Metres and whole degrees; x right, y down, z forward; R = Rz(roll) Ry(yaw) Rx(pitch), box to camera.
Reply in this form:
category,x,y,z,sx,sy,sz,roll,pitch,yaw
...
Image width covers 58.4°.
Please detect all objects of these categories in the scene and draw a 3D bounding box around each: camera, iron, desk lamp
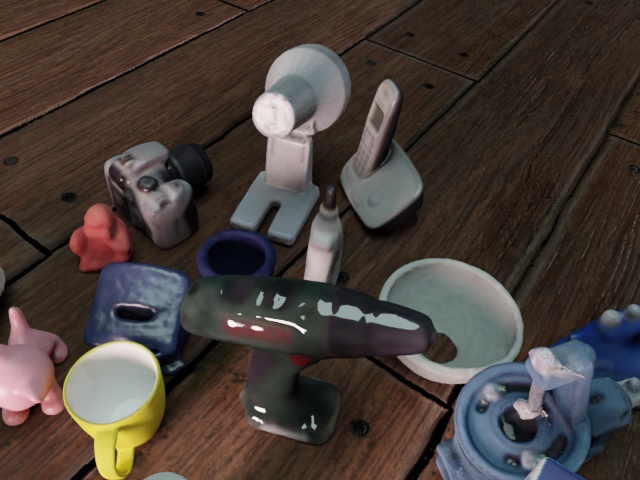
category,x,y,z,sx,sy,sz,roll,pitch,yaw
camera,-0.211,-0.084,0.800,0.137,0.101,0.142,-33,57,-31
iron,0.382,0.111,0.645,0.258,0.141,0.118,1,46,-5
desk lamp,-0.040,-0.139,0.793,0.117,0.213,0.203,15,47,9

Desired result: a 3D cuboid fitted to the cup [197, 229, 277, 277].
category,x,y,z,sx,sy,sz,roll,pitch,yaw
cup,-0.089,0.055,0.683,0.092,0.095,0.117,-34,58,-32

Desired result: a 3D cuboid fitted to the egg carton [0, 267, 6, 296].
category,x,y,z,sx,sy,sz,roll,pitch,yaw
egg carton,-0.423,0.083,0.639,0.107,0.069,0.150,1,46,-5

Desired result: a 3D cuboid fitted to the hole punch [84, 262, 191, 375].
category,x,y,z,sx,sy,sz,roll,pitch,yaw
hole punch,-0.200,0.088,0.643,0.108,0.091,0.101,7,46,1

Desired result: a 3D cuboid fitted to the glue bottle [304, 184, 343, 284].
category,x,y,z,sx,sy,sz,roll,pitch,yaw
glue bottle,0.006,0.002,0.689,0.037,0.173,0.078,14,46,8

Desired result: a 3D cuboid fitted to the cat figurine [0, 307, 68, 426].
category,x,y,z,sx,sy,sz,roll,pitch,yaw
cat figurine,-0.300,0.126,0.577,0.067,0.118,0.127,-12,48,-16

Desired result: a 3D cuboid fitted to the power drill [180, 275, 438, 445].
category,x,y,z,sx,sy,sz,roll,pitch,yaw
power drill,-0.018,0.113,0.556,0.229,0.208,0.075,13,46,7

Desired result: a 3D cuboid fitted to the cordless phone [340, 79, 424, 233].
category,x,y,z,sx,sy,sz,roll,pitch,yaw
cordless phone,0.095,-0.117,0.805,0.094,0.185,0.147,-14,49,-18

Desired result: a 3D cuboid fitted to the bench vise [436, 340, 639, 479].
category,x,y,z,sx,sy,sz,roll,pitch,yaw
bench vise,0.219,0.145,0.541,0.208,0.220,0.121,-25,53,-26

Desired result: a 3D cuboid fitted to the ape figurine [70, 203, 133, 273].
category,x,y,z,sx,sy,sz,roll,pitch,yaw
ape figurine,-0.275,-0.008,0.727,0.077,0.092,0.076,23,48,16

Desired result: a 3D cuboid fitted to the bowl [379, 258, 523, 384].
category,x,y,z,sx,sy,sz,roll,pitch,yaw
bowl,0.146,0.105,0.673,0.167,0.075,0.167,3,46,-3
